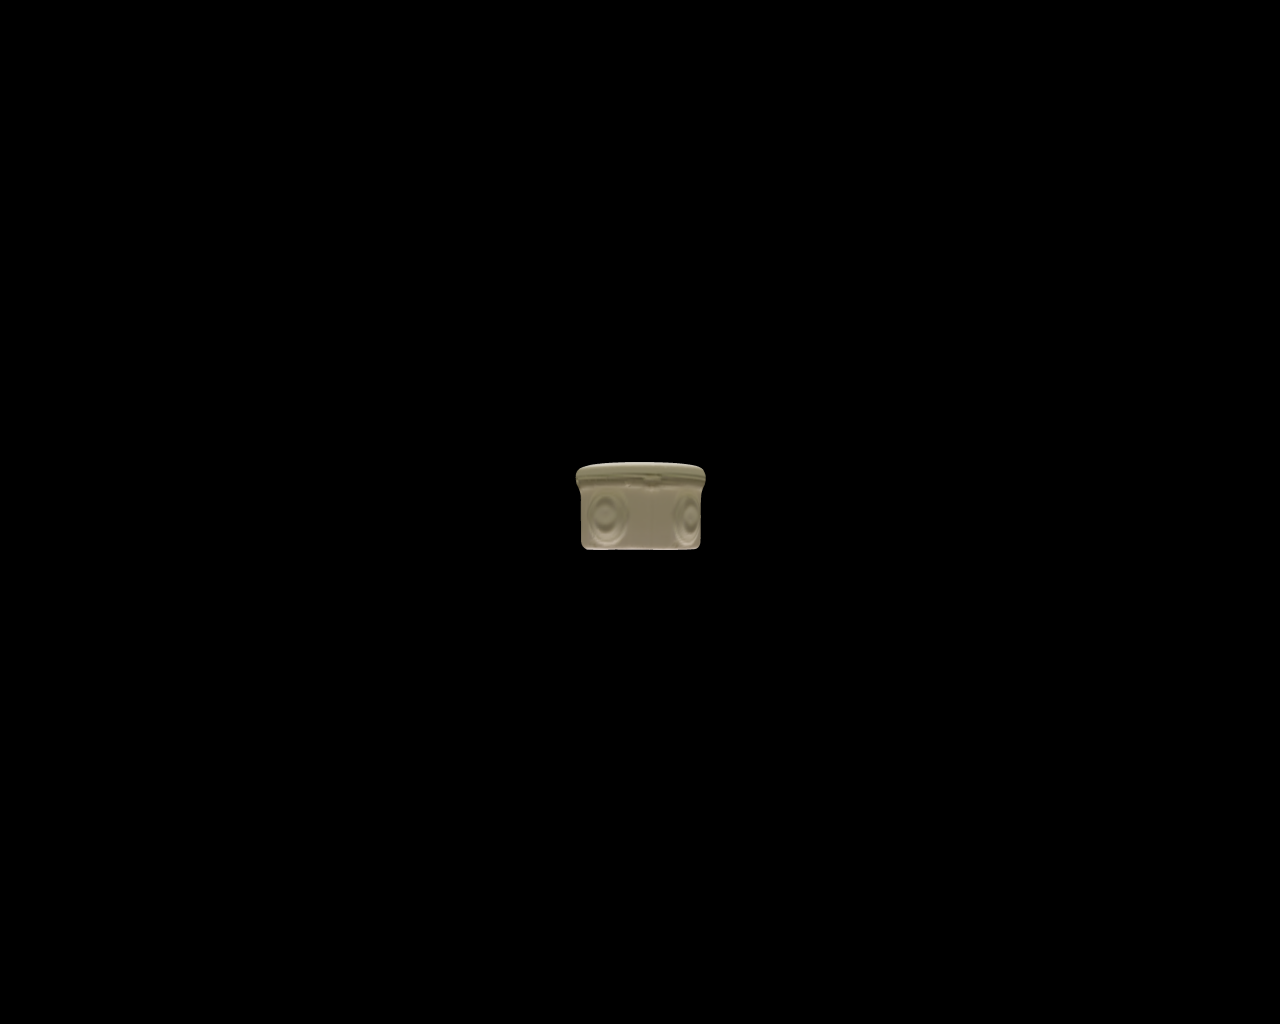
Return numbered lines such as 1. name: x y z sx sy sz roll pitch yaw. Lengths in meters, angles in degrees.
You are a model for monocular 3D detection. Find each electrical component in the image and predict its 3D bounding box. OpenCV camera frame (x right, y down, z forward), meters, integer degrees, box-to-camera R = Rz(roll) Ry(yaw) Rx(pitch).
1. electrical component: 0.001 -0.003 0.650 0.080 0.051 0.080 0 -2 0
